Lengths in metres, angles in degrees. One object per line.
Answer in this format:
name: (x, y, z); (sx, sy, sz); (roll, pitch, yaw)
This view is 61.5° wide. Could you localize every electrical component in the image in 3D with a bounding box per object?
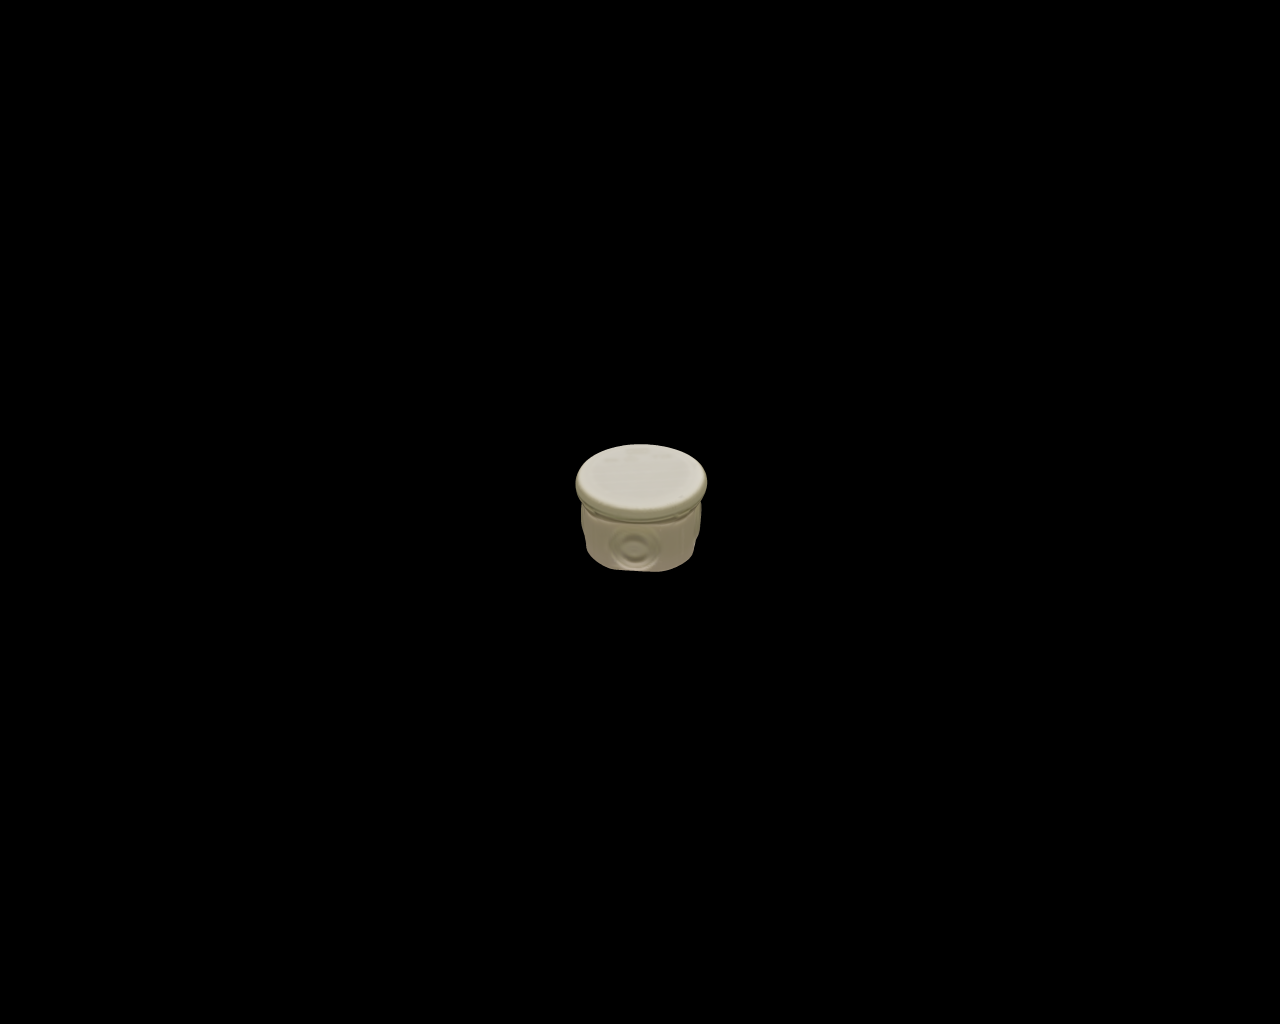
electrical component: (0.001, -0.003, 0.650); (0.080, 0.050, 0.080); (0, 33, 0)
